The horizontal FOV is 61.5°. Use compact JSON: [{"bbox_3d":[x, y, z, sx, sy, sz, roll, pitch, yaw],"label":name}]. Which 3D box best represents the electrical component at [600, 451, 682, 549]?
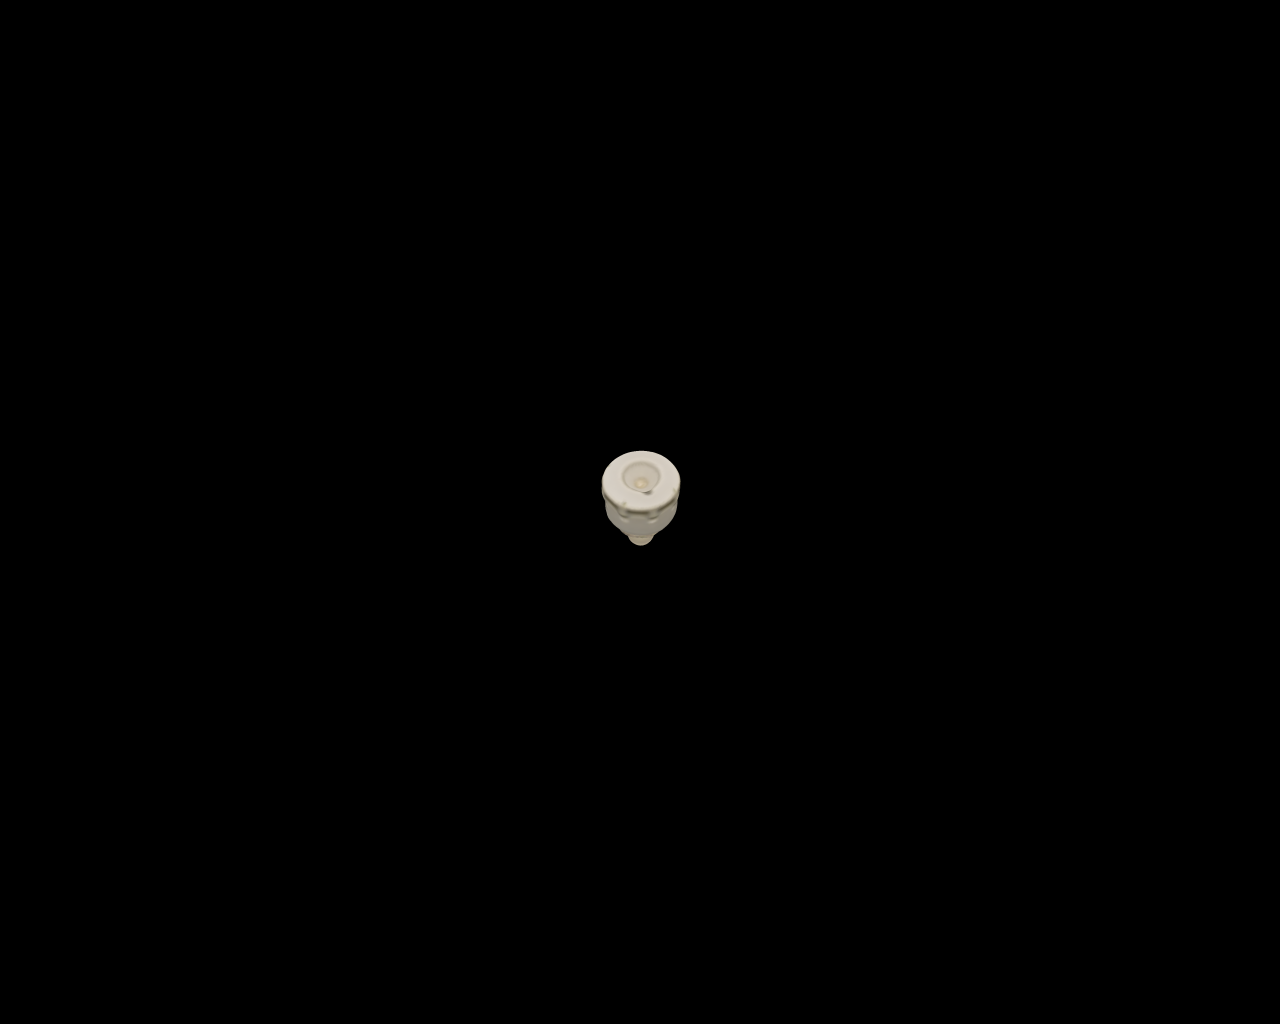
[{"bbox_3d":[0.001,-0.003,0.650,0.048,0.048,0.062,0,-39,0],"label":"electrical component"}]
